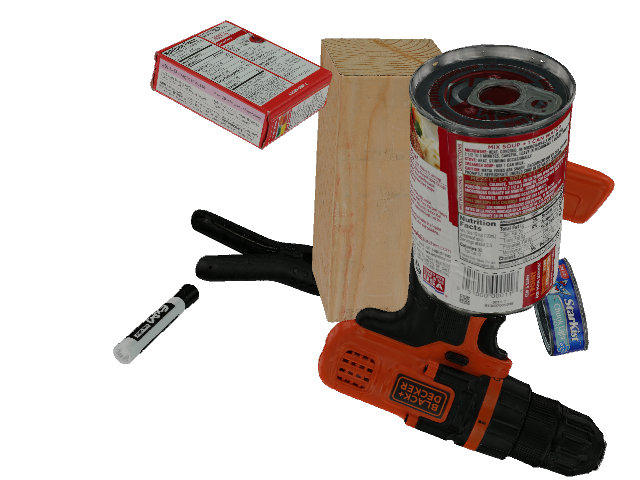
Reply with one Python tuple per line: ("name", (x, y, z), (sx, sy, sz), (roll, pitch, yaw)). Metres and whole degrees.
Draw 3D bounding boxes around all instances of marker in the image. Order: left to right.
("marker", (-0.144, 0.072, 0.957), (0.020, 0.020, 0.121), (0, 25, 27))

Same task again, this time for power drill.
("power drill", (0.109, 0.038, 0.648), (0.184, 0.188, 0.057), (20, 10, 4))

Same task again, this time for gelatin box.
("gelatin box", (-0.049, -0.099, 0.668), (0.089, 0.030, 0.073), (29, 40, 19))

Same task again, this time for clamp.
("clamp", (-0.041, 0.026, 1.122), (0.210, 0.036, 0.164), (16, 18, -7))

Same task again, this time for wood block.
("wood block", (0.046, -0.047, 0.844), (0.090, 0.206, 0.091), (-1, 28, -8))

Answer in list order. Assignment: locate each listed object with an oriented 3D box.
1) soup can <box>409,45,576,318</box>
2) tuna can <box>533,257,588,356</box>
("soup can", (0.074, -0.024, 0.468), (0.068, 0.102, 0.068), (-4, 39, 3))
("tuna can", (0.214, 0.061, 0.965), (0.034, 0.086, 0.086), (-12, -1, 5))
